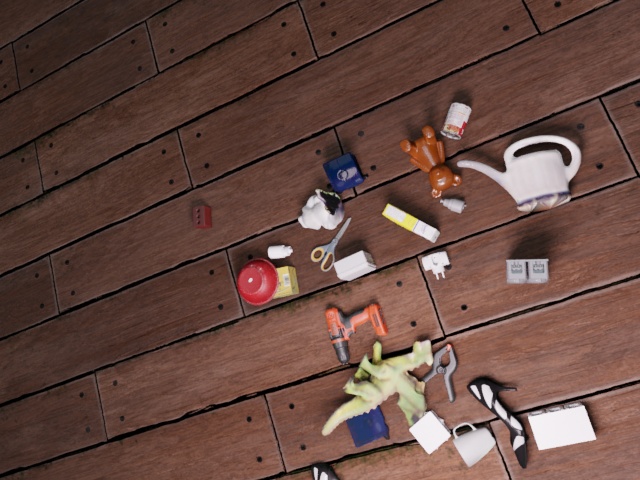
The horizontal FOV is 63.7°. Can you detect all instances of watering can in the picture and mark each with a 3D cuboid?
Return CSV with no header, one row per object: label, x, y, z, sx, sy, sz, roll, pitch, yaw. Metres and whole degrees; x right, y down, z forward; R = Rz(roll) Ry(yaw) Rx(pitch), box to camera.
watering can,0.606,-0.189,1.549,0.346,0.103,0.226,-13,79,17

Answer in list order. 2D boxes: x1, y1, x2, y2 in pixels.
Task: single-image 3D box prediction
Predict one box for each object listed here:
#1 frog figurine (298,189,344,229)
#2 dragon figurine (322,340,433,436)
frog figurine,0.005,-0.089,1.762,0.138,0.124,0.156,47,135,10
dragon figurine,0.204,0.466,1.556,0.244,0.121,0.411,30,87,13
